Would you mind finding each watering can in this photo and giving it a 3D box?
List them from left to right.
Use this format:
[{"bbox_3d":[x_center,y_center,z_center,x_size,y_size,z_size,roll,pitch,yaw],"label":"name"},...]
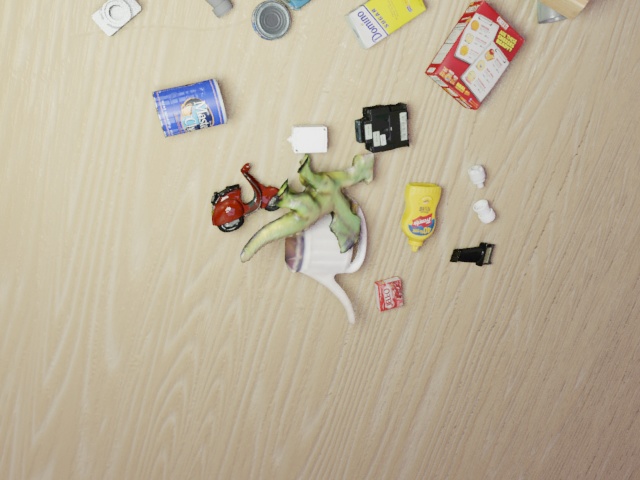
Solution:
[{"bbox_3d":[0.015,0.052,1.334,0.224,0.347,0.104,1,4,-19],"label":"watering can"}]

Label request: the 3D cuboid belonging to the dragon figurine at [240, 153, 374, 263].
[{"bbox_3d":[0.004,-0.062,1.241,0.241,0.415,0.122,37,-16,-17],"label":"dragon figurine"}]
